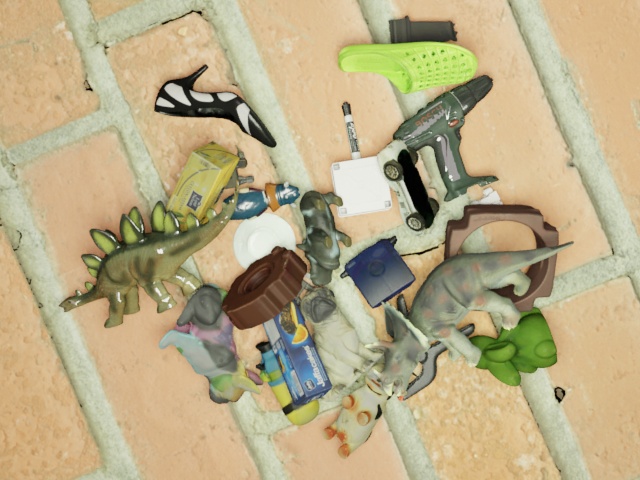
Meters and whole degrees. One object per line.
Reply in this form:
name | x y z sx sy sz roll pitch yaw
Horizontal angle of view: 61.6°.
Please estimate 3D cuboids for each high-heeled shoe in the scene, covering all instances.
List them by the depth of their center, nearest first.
high-heeled shoe | -0.214 -0.238 1.076 0.145 0.086 0.249 -44 86 4

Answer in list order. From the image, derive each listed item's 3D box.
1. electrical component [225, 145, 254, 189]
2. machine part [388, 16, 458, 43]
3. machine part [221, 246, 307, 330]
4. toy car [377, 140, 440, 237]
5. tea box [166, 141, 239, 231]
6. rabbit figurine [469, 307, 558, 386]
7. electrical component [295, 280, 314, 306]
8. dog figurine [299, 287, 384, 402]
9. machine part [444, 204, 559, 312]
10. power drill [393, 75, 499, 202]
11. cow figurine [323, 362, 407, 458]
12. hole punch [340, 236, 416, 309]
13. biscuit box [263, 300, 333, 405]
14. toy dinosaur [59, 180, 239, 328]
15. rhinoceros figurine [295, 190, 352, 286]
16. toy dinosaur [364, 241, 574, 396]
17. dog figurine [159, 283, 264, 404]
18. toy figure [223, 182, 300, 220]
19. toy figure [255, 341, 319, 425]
electrical component | -0.191 -0.146 1.094 0.102 0.045 0.078 -12 118 3
machine part | 0.209 -0.419 1.092 0.139 0.039 0.084 -2 85 2
machine part | -0.107 0.088 1.019 0.179 0.179 0.056 -40 112 0
toy car | 0.175 -0.100 1.054 0.073 0.056 0.201 -43 116 -35
tea box | -0.232 -0.095 1.036 0.068 0.098 0.169 32 117 1
rabbit figurine | 0.367 0.222 1.049 0.170 0.159 0.121 -15 100 15
electrical component | -0.057 0.099 1.102 0.094 0.021 0.063 32 90 0
dog figurine | 0.008 0.208 1.070 0.172 0.121 0.191 -46 76 8
machine part | 0.344 0.033 1.042 0.202 0.087 0.200 1 108 7
power drill | 0.278 -0.194 1.071 0.232 0.086 0.207 -26 94 2
cow figurine | 0.097 0.321 1.052 0.086 0.127 0.194 38 117 27
hole punch | 0.119 0.067 1.070 0.142 0.092 0.116 -35 86 4
biscuit box | -0.049 0.208 1.027 0.063 0.059 0.203 -10 62 -31
toy dinosaur | -0.320 0.036 1.011 0.472 0.105 0.198 -22 104 17
rhinoceros figurine | -0.002 -0.003 1.057 0.112 0.073 0.190 0 101 42
toy dinosaur | 0.247 0.106 0.976 0.192 0.131 0.404 35 102 -6
dog figurine | -0.190 0.215 1.065 0.219 0.108 0.191 36 88 -4
toy figure | -0.117 -0.082 1.084 0.154 0.064 0.058 -16 52 -4
toy figure | -0.067 0.282 1.069 0.082 0.089 0.180 -25 92 9
